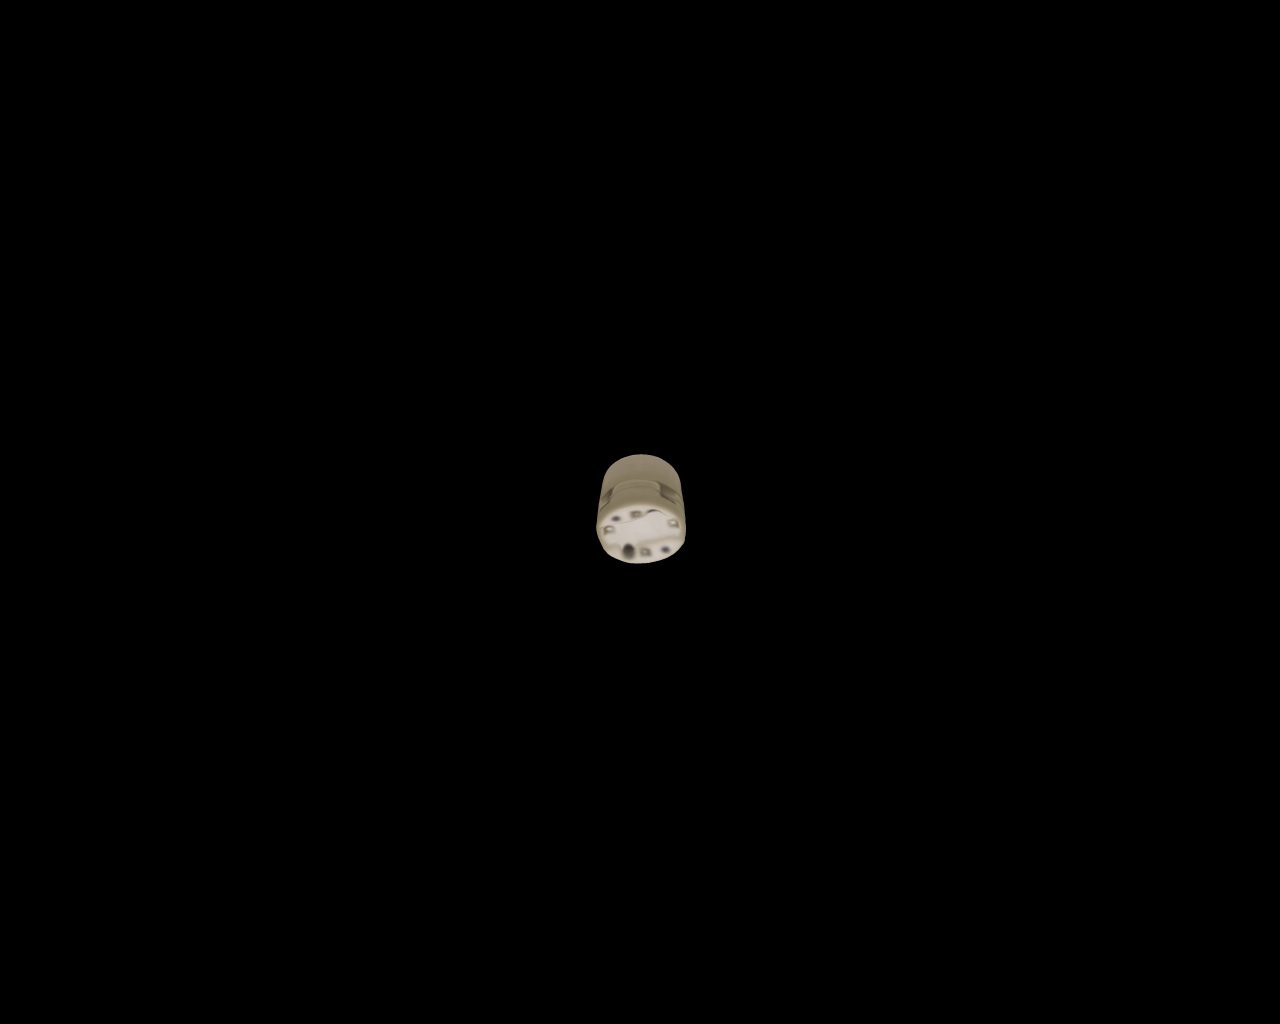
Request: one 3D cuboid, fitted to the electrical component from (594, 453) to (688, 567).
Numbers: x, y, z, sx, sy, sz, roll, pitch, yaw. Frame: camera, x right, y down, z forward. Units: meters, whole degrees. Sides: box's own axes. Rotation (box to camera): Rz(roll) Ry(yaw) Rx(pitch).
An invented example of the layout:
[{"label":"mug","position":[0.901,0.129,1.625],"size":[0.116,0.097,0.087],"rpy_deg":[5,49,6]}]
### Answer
[{"label":"electrical component","position":[0.001,-0.003,0.650],"size":[0.055,0.055,0.047],"rpy_deg":[0,45,0]}]
